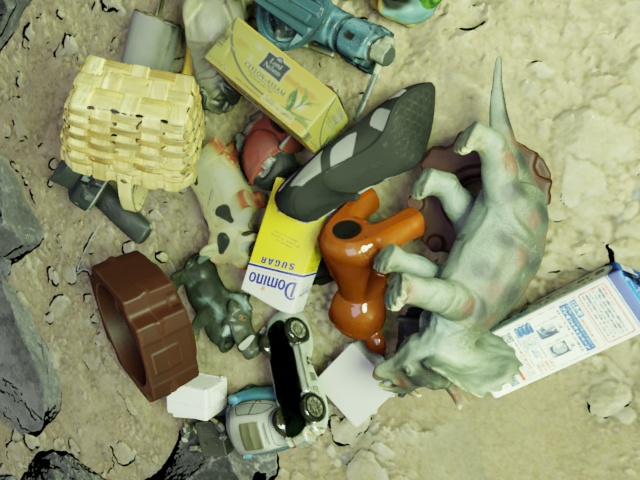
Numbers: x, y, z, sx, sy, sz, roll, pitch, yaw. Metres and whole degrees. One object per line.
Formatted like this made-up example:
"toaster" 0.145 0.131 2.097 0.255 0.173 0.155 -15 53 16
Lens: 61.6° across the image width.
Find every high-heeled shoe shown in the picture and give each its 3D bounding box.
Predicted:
"high-heeled shoe" 0.047 -0.117 0.705 0.145 0.249 0.086 6 139 48

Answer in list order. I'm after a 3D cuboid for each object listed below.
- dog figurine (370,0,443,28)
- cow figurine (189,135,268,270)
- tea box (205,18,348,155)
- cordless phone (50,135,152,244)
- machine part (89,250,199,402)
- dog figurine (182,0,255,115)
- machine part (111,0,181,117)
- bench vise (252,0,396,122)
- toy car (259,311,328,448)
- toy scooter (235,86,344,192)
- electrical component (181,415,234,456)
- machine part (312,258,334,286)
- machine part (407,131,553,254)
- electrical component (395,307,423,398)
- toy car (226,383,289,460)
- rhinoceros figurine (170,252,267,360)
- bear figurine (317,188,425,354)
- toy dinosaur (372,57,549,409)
"dog figurine" 0.052 -0.349 0.627 0.191 0.219 0.108 49 115 12
"cow figurine" -0.147 -0.044 0.821 0.127 0.085 0.195 -31 80 25
"tea box" -0.052 -0.191 0.684 0.170 0.098 0.068 40 93 11
"cordless phone" -0.347 -0.091 0.919 0.184 0.089 0.146 42 110 2
"machine part" -0.275 0.132 0.845 0.202 0.087 0.200 27 131 42
"dog figurine" -0.147 -0.303 0.799 0.121 0.172 0.190 16 135 7
"machine part" -0.280 -0.270 0.858 0.079 0.079 0.243 25 107 19
"bench vise" -0.020 -0.279 0.666 0.129 0.240 0.224 -51 60 24
"toy car" -0.037 0.195 0.777 0.073 0.056 0.202 -37 53 32
"toy scooter" -0.062 -0.169 0.776 0.184 0.075 0.135 -46 78 18
"electrical component" -0.186 0.327 0.902 0.102 0.045 0.078 -5 93 24
"machine part" -0.002 -0.002 0.788 0.084 0.039 0.138 -5 92 19
"machine part" 0.201 -0.053 0.683 0.180 0.056 0.179 2 96 22
"electrical component" 0.131 0.155 0.727 0.048 0.075 0.119 2 93 24
"toy car" -0.086 0.284 0.823 0.162 0.103 0.109 -13 92 26
"rhinoceros figurine" -0.159 0.109 0.856 0.112 0.073 0.190 -39 80 15
"bear figurine" 0.066 0.048 0.726 0.120 0.132 0.195 30 148 42
"toy dinosaur" 0.184 0.009 0.603 0.192 0.131 0.404 30 88 -16
